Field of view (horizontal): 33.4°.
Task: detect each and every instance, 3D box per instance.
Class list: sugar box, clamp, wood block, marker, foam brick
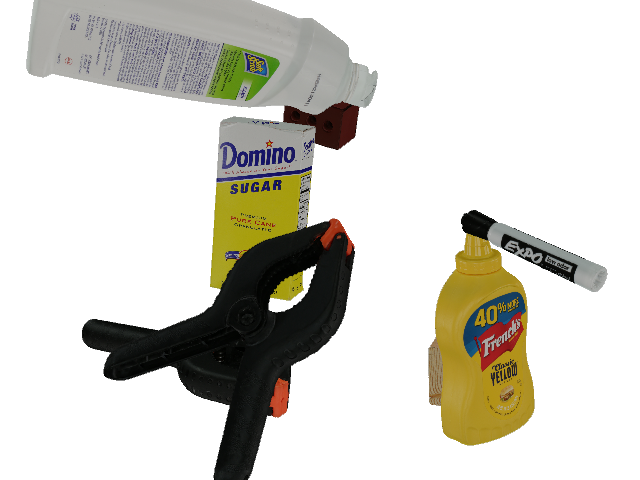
[{"bbox_3d":[-0.060,-0.033,1.090,0.093,0.176,0.048,8,16,17],"label":"sugar box"},{"bbox_3d":[-0.037,0.063,0.638,0.171,0.120,0.039,-41,-23,-2],"label":"clamp"},{"bbox_3d":[-0.082,0.094,0.910,0.164,0.036,0.210,-13,23,-40],"label":"clamp"},{"bbox_3d":[0.225,0.160,1.549,0.091,0.090,0.205,4,18,19],"label":"wood block"},{"bbox_3d":[0.150,0.005,0.769,0.020,0.020,0.121,0,21,-47],"label":"marker"},{"bbox_3d":[0.000,-0.149,1.266,0.078,0.053,0.051,19,31,21],"label":"foam brick"}]

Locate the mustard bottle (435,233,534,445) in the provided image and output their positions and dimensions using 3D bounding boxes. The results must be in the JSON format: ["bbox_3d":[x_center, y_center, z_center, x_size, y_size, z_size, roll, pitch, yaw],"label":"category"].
[{"bbox_3d":[0.149,0.084,0.974,0.096,0.191,0.058,-17,19,-31],"label":"mustard bottle"}]

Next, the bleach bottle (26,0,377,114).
[{"bbox_3d":[-0.083,-0.139,0.789,0.250,0.068,0.103,14,-34,-12],"label":"bleach bottle"}]
